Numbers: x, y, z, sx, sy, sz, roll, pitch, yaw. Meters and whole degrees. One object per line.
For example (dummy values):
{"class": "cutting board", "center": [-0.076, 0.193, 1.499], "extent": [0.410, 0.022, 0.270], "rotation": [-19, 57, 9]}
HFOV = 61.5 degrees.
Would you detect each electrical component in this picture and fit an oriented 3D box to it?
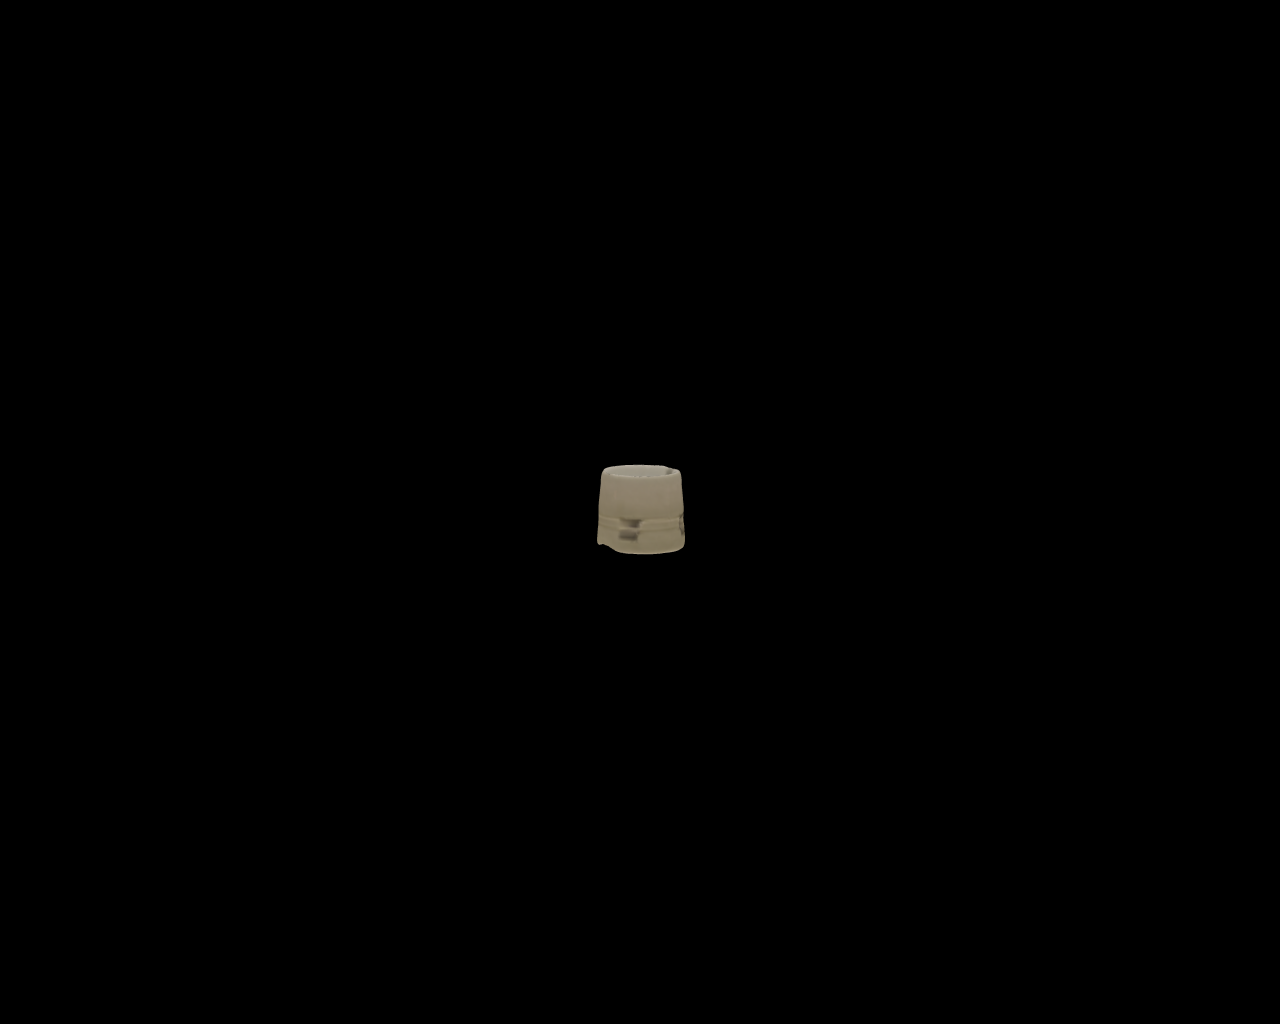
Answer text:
{"class": "electrical component", "center": [0.001, -0.003, 0.650], "extent": [0.055, 0.047, 0.055], "rotation": [0, 11, 0]}
